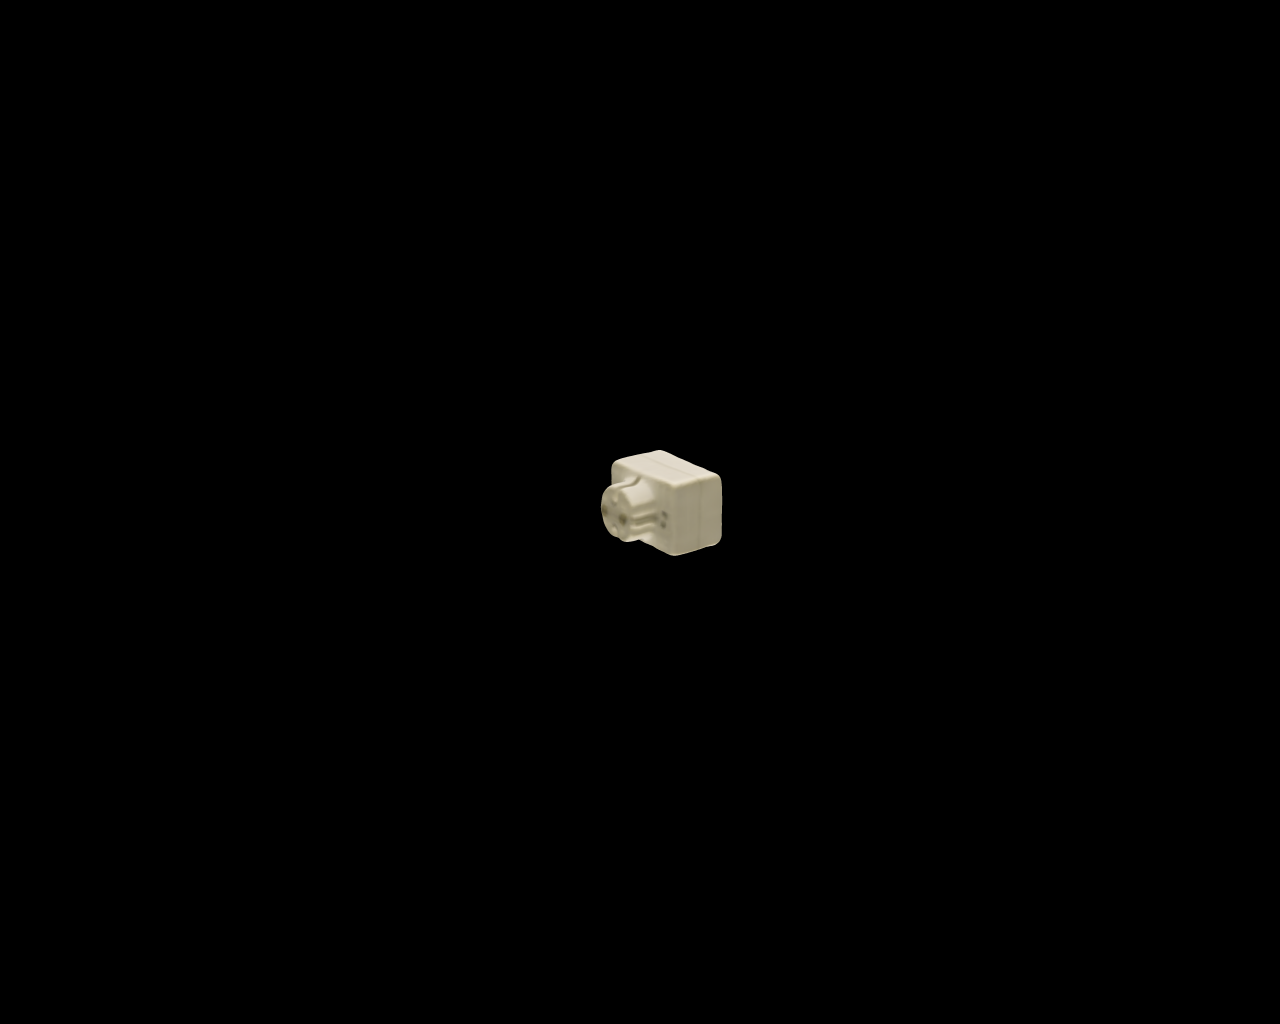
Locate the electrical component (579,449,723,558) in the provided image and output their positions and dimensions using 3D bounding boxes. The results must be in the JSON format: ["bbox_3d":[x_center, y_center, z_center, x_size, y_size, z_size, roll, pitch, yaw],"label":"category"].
[{"bbox_3d":[0.001,-0.003,0.650,0.077,0.047,0.066,-14,24,-33],"label":"electrical component"}]
